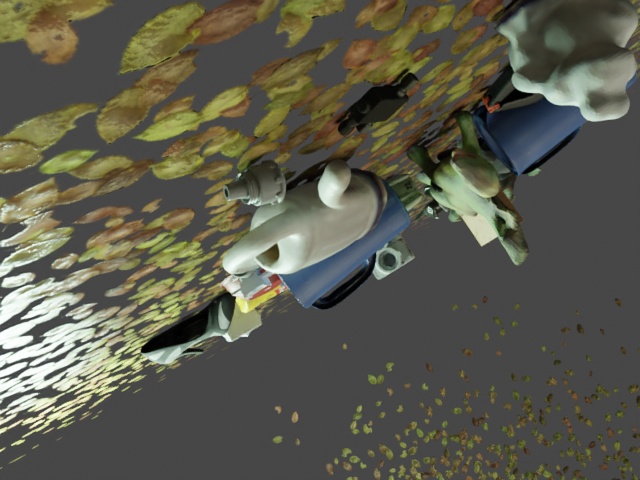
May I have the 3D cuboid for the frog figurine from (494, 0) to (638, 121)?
[{"bbox_3d":[0.278,-0.198,0.550,0.137,0.160,0.122,-31,171,0],"label":"frog figurine"}]

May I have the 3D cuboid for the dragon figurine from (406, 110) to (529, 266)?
[{"bbox_3d":[0.260,-0.056,0.856,0.121,0.248,0.404,-29,148,11],"label":"dragon figurine"}]

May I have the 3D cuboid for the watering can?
[{"bbox_3d":[0.002,-0.034,0.667,0.227,0.104,0.342,-25,175,-37],"label":"watering can"}]
